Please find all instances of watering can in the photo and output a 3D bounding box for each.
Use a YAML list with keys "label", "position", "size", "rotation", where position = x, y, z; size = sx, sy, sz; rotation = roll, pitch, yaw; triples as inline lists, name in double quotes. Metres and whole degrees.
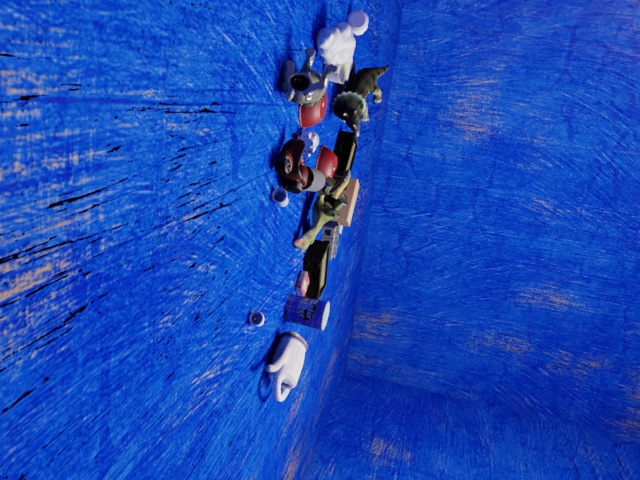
- label: "watering can"
  position: [-0.117, 0.407, 1.723]
  size: [0.339, 0.104, 0.229]
  rotation: [85, 18, -55]

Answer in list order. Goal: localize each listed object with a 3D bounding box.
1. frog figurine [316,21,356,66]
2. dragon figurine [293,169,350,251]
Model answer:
- label: "frog figurine"
  position: [0.050, -0.607, 1.582]
  size: [0.137, 0.122, 0.160]
  rotation: [-60, -178, 5]
- label: "dragon figurine"
  position: [0.006, -0.095, 1.892]
  size: [0.238, 0.122, 0.418]
  rotation: [-56, 178, 35]
